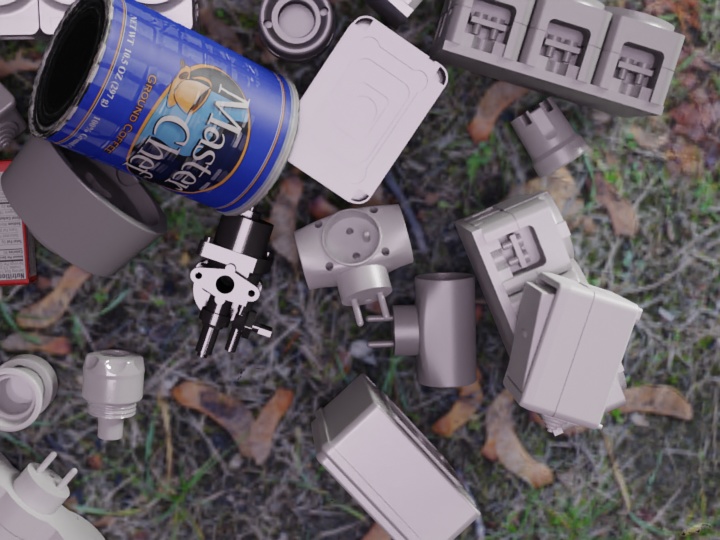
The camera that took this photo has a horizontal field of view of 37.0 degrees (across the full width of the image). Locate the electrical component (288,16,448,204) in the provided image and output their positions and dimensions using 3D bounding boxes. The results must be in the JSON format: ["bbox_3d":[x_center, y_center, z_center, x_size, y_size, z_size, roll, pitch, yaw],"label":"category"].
[{"bbox_3d":[0.000,-0.109,0.745,0.078,0.057,0.113,34,94,-6],"label":"electrical component"}]

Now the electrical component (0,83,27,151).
[{"bbox_3d":[-0.286,-0.106,0.719,0.100,0.048,0.099,-43,81,-12],"label":"electrical component"}]

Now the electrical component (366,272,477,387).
[{"bbox_3d":[0.044,0.043,0.773,0.079,0.044,0.077,-2,97,-2],"label":"electrical component"}]

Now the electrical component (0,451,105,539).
[{"bbox_3d":[-0.235,0.164,0.771,0.138,0.052,0.073,41,94,-7],"label":"electrical component"}]

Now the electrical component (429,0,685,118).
[{"bbox_3d":[0.130,-0.155,0.729,0.150,0.089,0.061,16,96,-5],"label":"electrical component"}]

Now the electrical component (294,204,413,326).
[{"bbox_3d":[0.000,0.000,0.758,0.077,0.044,0.079,-15,73,-1],"label":"electrical component"}]

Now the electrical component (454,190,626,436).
[{"bbox_3d":[0.128,0.026,0.752,0.062,0.089,0.150,-23,98,0],"label":"electrical component"}]

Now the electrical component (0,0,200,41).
[{"bbox_3d":[-0.187,-0.202,0.722,0.150,0.061,0.089,-1,97,-3],"label":"electrical component"}]

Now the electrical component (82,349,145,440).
[{"bbox_3d":[-0.177,0.090,0.769,0.043,0.043,0.062,5,98,-3],"label":"electrical component"}]

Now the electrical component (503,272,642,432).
[{"bbox_3d":[0.126,0.054,0.677,0.061,0.061,0.096,17,96,-5],"label":"electrical component"}]

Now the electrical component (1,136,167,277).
[{"bbox_3d":[-0.190,-0.043,0.722,0.060,0.108,0.108,-43,97,9],"label":"electrical component"}]

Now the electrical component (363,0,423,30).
[{"bbox_3d":[-0.008,-0.236,0.712,0.150,0.089,0.061,41,94,-7],"label":"electrical component"}]

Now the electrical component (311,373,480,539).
[{"bbox_3d":[0.022,0.136,0.752,0.056,0.108,0.108,-43,97,0],"label":"electrical component"}]

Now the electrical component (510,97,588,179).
[{"bbox_3d":[0.133,-0.094,0.763,0.040,0.040,0.046,-32,91,2],"label":"electrical component"}]

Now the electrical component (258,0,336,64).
[{"bbox_3d":[-0.044,-0.171,0.740,0.055,0.047,0.055,0,97,-3],"label":"electrical component"}]

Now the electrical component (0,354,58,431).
[{"bbox_3d":[-0.241,0.085,0.759,0.045,0.055,0.045,0,97,-3],"label":"electrical component"}]
